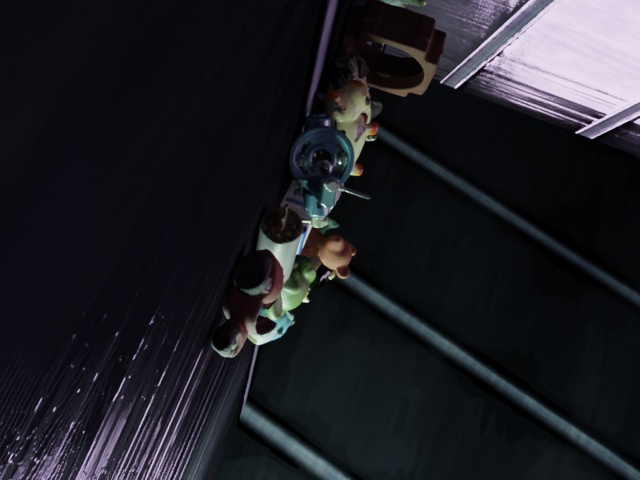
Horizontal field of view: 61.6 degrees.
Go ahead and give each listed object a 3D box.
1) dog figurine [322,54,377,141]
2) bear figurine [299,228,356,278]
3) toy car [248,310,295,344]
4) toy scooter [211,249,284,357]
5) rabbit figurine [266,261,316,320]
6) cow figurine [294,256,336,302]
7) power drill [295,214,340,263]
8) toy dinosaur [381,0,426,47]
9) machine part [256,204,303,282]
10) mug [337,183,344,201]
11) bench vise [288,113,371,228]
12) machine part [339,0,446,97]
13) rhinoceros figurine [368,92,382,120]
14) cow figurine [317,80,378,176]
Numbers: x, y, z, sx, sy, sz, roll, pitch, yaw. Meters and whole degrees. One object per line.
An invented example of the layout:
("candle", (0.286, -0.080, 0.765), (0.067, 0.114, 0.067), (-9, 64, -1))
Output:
("dog figurine", (0.053, -0.320, 1.157), (0.173, 0.121, 0.190), (47, -30, 48))
("bear figurine", (-0.003, -0.002, 1.259), (0.131, 0.196, 0.120), (108, 6, -51))
("toy car", (-0.140, 0.205, 1.327), (0.103, 0.109, 0.161), (-40, 173, -36))
("toy scooter", (-0.104, 0.106, 0.888), (0.135, 0.075, 0.183), (22, 90, -64))
("rabbit figurine", (-0.102, 0.089, 1.182), (0.159, 0.121, 0.170), (-62, 158, -20))
("cow figurine", (-0.024, 0.096, 1.312), (0.167, 0.098, 0.068), (-50, 148, -31))
("power drill", (-0.045, 0.011, 1.484), (0.207, 0.086, 0.232), (-45, -175, -6))
("toy dinosaur", (0.182, -0.605, 1.370), (0.405, 0.131, 0.192), (-87, -163, -74))
("machine part", (-0.080, 0.016, 0.989), (0.243, 0.079, 0.079), (110, 1, -57))
("mug", (0.002, -0.130, 1.386), (0.081, 0.107, 0.109), (-51, 160, -81))
("bench vise", (0.000, -0.107, 0.969), (0.241, 0.129, 0.223), (-113, -147, -67))
("machine part", (0.145, -0.390, 1.107), (0.201, 0.201, 0.087), (99, 10, -81))
("rhinoceros figurine", (0.070, -0.289, 1.344), (0.190, 0.112, 0.073), (-43, 176, 3))
("cow figurine", (0.045, -0.223, 1.067), (0.086, 0.127, 0.194), (53, -44, 41))
